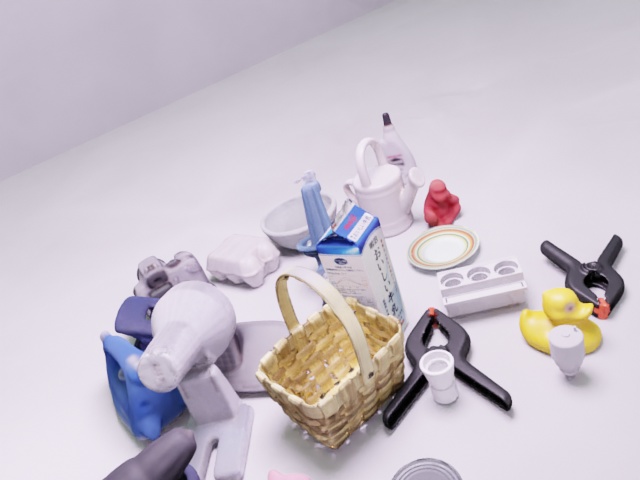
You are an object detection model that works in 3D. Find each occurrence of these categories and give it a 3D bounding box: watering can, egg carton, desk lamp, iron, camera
[{"bbox_3d":[0.122,-0.111,1.124,0.172,0.194,0.101,-10,32,17],"label":"watering can"},{"bbox_3d":[-0.157,0.041,1.171,0.149,0.069,0.107,6,39,37],"label":"egg carton"},{"bbox_3d":[-0.170,0.190,0.793,0.118,0.214,0.203,-15,31,9],"label":"desk lamp"},{"bbox_3d":[-0.301,0.206,0.918,0.119,0.142,0.257,-38,34,-28],"label":"iron"},{"bbox_3d":[-0.326,0.070,1.194,0.143,0.101,0.136,-31,32,-17],"label":"camera"}]

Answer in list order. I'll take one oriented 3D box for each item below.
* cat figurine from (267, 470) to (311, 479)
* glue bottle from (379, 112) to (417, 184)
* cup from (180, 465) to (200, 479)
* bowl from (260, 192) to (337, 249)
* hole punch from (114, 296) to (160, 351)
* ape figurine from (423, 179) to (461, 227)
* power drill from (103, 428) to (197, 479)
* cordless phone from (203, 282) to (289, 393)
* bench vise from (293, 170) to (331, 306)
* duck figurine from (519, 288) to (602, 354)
[{"bbox_3d":[-0.022,0.308,0.607,0.067,0.118,0.127,-18,30,4],"label":"cat figurine"},{"bbox_3d":[0.163,-0.202,1.268,0.078,0.173,0.037,-12,31,15],"label":"glue bottle"},{"bbox_3d":[-0.164,0.334,0.675,0.092,0.095,0.117,-34,33,-22],"label":"cup"},{"bbox_3d":[-0.036,-0.030,1.208,0.167,0.075,0.167,-15,30,9],"label":"bowl"},{"bbox_3d":[-0.314,0.150,1.067,0.101,0.091,0.108,-17,30,7],"label":"hole punch"},{"bbox_3d":[0.230,-0.073,1.100,0.078,0.092,0.076,-20,30,0],"label":"ape figurine"},{"bbox_3d":[-0.191,0.328,0.587,0.230,0.209,0.075,-35,33,-23],"label":"power drill"},{"bbox_3d":[-0.117,0.141,0.868,0.147,0.185,0.094,-9,32,19],"label":"cordless phone"},{"bbox_3d":[0.020,-0.001,0.981,0.121,0.220,0.207,-23,30,-4],"label":"bench vise"},{"bbox_3d":[0.319,0.101,0.769,0.104,0.086,0.078,4,38,36],"label":"duck figurine"}]
